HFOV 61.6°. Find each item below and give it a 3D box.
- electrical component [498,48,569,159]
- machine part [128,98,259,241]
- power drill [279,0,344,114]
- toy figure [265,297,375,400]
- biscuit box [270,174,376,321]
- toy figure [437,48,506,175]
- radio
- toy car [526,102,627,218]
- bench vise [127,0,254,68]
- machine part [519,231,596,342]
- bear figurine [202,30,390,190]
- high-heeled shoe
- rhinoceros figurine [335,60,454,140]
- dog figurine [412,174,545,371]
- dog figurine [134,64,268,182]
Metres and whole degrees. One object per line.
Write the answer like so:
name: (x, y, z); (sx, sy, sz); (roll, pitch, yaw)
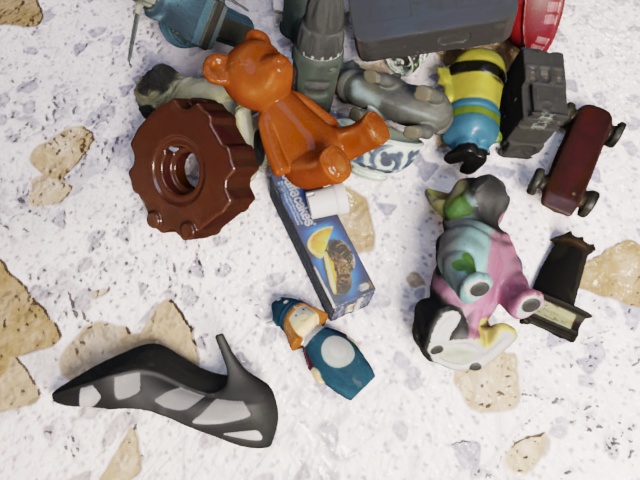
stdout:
electrical component: (0.291, -0.196, 0.750); (0.058, 0.114, 0.134); (6, 67, -3)
machine part: (-0.163, -0.088, 0.674); (0.180, 0.056, 0.179); (4, 99, 28)
power drill: (-0.008, -0.281, 0.732); (0.086, 0.231, 0.207); (-5, 52, -12)
toy figure: (-0.001, 0.121, 0.646); (0.154, 0.057, 0.064); (44, 34, 17)
biscuit box: (-0.001, -0.002, 0.691); (0.059, 0.062, 0.203); (-22, 70, -12)
toy figure: (0.218, -0.185, 0.759); (0.089, 0.082, 0.180); (-7, 61, 29)
radio: (0.154, -0.333, 0.748); (0.230, 0.073, 0.131); (-6, 82, 12)
toy car: (0.356, -0.111, 0.749); (0.089, 0.053, 0.202); (27, 66, 11)
bench vise: (-0.216, -0.340, 0.768); (0.241, 0.128, 0.223); (36, 33, 21)
machine part: (0.310, 0.057, 0.689); (0.084, 0.039, 0.139); (19, 70, 15)
bear figurine: (-0.031, -0.160, 0.628); (0.120, 0.132, 0.195); (-42, 109, -34)
high-heeled shoe: (-0.174, 0.195, 0.619); (0.249, 0.086, 0.145); (-17, 99, 10)
rhinoceros figurine: (0.093, -0.200, 0.739); (0.191, 0.073, 0.112); (27, 33, 27)
dog figurine: (0.176, 0.025, 0.666); (0.108, 0.191, 0.219); (15, 37, -14)
dog figurine: (-0.169, -0.158, 0.745); (0.191, 0.121, 0.172); (-2, 64, 13)
